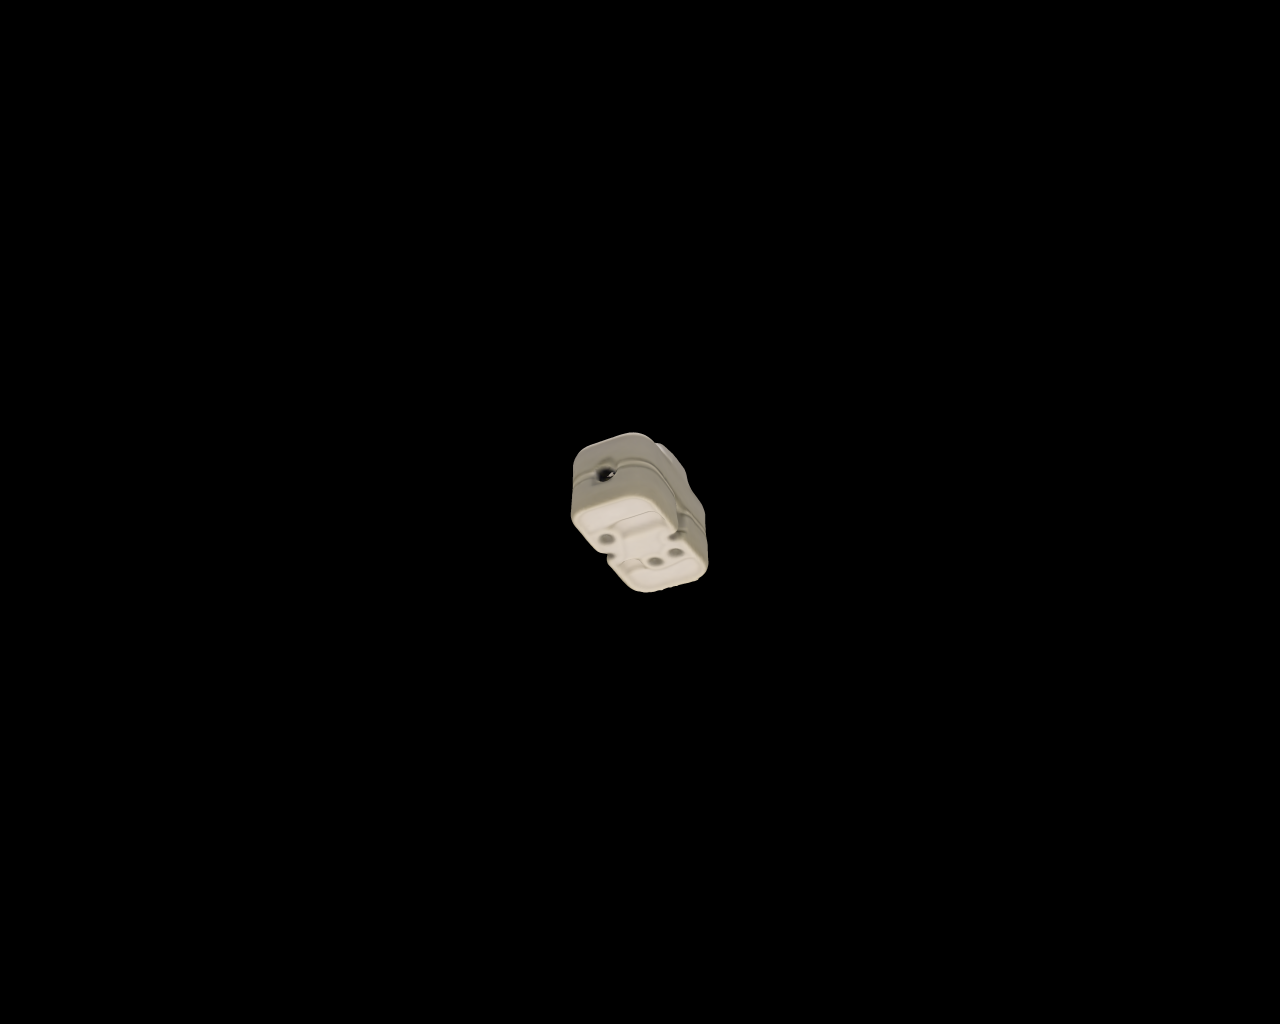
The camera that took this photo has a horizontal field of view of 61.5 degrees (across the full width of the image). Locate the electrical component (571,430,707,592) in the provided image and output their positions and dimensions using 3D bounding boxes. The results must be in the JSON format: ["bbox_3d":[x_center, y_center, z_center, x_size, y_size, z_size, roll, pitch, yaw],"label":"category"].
[{"bbox_3d":[0.001,-0.003,0.650,0.053,0.059,0.095,-17,-41,21],"label":"electrical component"}]
